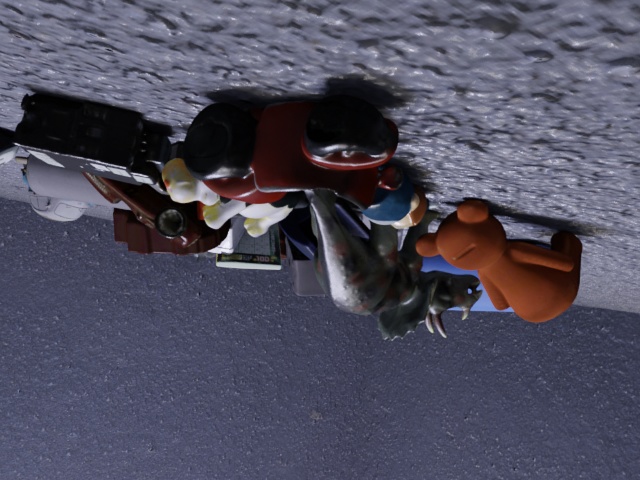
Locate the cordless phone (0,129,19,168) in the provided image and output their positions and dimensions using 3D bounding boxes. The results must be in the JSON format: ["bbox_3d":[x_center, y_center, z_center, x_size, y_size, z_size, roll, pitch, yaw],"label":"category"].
[{"bbox_3d":[-0.496,-0.067,0.752,0.088,0.184,0.147,19,172,-30],"label":"cordless phone"}]

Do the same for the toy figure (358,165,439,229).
[{"bbox_3d":[0.079,-0.042,0.572,0.064,0.058,0.154,50,-166,22],"label":"toy figure"}]

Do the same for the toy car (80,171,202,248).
[{"bbox_3d":[-0.231,-0.060,0.653,0.202,0.053,0.089,37,-178,-6],"label":"toy car"}]

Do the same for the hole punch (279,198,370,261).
[{"bbox_3d":[-0.002,-0.002,0.813,0.116,0.092,0.142,6,154,46],"label":"hole punch"}]

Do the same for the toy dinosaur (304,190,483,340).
[{"bbox_3d":[0.069,0.038,0.713,0.131,0.192,0.404,3,173,42],"label":"toy dinosaur"}]

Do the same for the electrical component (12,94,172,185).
[{"bbox_3d":[-0.223,-0.098,0.552,0.134,0.058,0.115,11,177,-12],"label":"electrical component"}]

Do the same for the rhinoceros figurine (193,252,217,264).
[{"bbox_3d":[-0.231,-0.004,1.017,0.190,0.112,0.073,10,-143,-24],"label":"rhinoceros figurine"}]

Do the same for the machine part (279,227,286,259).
[{"bbox_3d":[-0.147,-0.015,1.186,0.202,0.087,0.201,10,175,23],"label":"machine part"}]

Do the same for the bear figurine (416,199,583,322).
[{"bbox_3d":[0.228,0.014,0.683,0.196,0.120,0.132,36,-143,-5],"label":"bear figurine"}]

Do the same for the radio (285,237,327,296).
[{"bbox_3d":[0.005,0.036,1.025,0.131,0.073,0.230,-3,-167,-7],"label":"radio"}]

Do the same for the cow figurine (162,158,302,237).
[{"bbox_3d":[-0.085,-0.060,0.581,0.098,0.068,0.167,-28,161,22],"label":"cow figurine"}]

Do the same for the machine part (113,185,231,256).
[{"bbox_3d":[-0.218,-0.038,0.805,0.179,0.056,0.179,3,-152,-2],"label":"machine part"}]

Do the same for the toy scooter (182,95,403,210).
[{"bbox_3d":[-0.008,-0.062,0.423,0.184,0.075,0.135,1,172,36],"label":"toy scooter"}]

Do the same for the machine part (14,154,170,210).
[{"bbox_3d":[-0.312,-0.087,0.749,0.243,0.079,0.079,9,175,10],"label":"machine part"}]

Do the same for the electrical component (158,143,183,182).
[{"bbox_3d":[-0.155,-0.083,0.641,0.102,0.045,0.078,14,175,-36],"label":"electrical component"}]

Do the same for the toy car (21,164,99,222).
[{"bbox_3d":[-0.468,-0.086,0.961,0.162,0.103,0.109,6,172,29],"label":"toy car"}]
